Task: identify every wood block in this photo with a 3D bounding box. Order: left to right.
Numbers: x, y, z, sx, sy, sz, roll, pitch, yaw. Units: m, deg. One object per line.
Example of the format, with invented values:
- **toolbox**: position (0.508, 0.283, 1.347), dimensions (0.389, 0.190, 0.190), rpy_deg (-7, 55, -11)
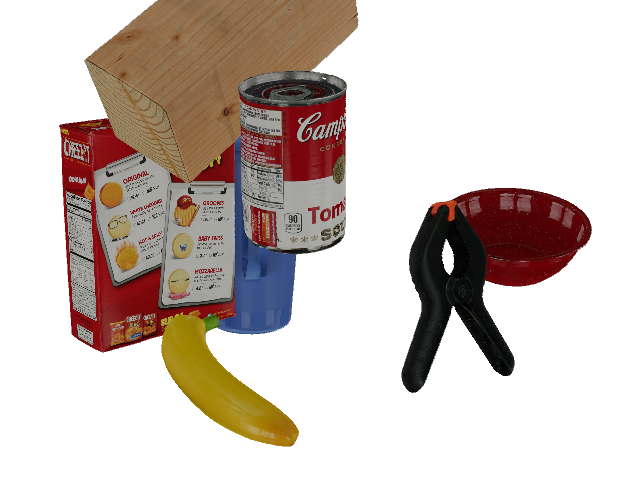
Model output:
- **wood block**: position (-0.071, -0.156, 0.846), dimensions (0.090, 0.205, 0.091), rpy_deg (33, -25, 27)

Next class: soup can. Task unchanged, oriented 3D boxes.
- **soup can**: position (-0.017, -0.050, 0.683), dimensions (0.068, 0.102, 0.068), rpy_deg (0, 24, 0)

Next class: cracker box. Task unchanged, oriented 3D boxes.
- **cracker box**: position (-0.166, -0.015, 1.049), dimensions (0.163, 0.214, 0.072), rpy_deg (-13, 20, -40)

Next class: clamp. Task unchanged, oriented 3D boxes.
- **clamp**: position (0.110, 0.053, 0.954), dimensions (0.120, 0.171, 0.039), rpy_deg (-15, 1, -37)

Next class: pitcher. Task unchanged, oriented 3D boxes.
- **pitcher**: position (-0.087, -0.008, 1.339), dimensions (0.145, 0.243, 0.148), rpy_deg (11, 16, 36)

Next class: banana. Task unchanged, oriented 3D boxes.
- **banana**: position (-0.084, 0.104, 0.848), dimensions (0.069, 0.037, 0.198), rpy_deg (-9, 29, -22)

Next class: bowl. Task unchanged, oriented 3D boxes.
- **bowl**: position (0.206, 0.002, 1.145), dimensions (0.162, 0.055, 0.162), rpy_deg (-1, 30, 0)
